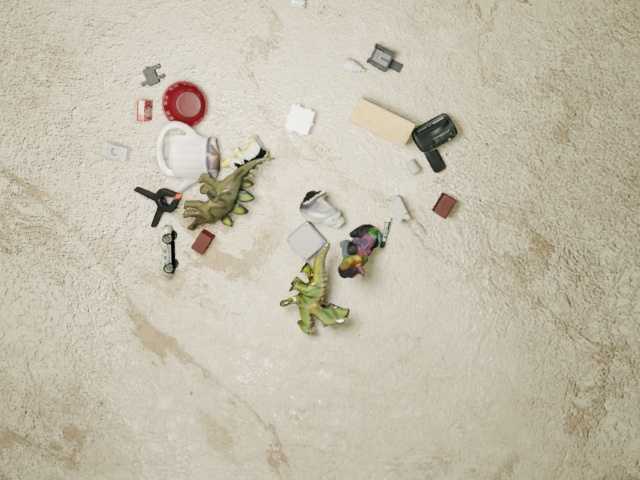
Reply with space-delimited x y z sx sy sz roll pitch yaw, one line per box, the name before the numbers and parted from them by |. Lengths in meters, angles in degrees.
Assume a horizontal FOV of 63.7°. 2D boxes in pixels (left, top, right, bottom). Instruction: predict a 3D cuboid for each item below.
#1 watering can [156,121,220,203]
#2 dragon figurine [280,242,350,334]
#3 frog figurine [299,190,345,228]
watering can | -0.469 -0.258 1.853 0.224 0.106 0.340 3 118 2
dragon figurine | 0.006 0.208 1.893 0.243 0.124 0.402 37 125 -1
frog figurine | 0.006 -0.093 1.854 0.136 0.125 0.157 -15 117 41
